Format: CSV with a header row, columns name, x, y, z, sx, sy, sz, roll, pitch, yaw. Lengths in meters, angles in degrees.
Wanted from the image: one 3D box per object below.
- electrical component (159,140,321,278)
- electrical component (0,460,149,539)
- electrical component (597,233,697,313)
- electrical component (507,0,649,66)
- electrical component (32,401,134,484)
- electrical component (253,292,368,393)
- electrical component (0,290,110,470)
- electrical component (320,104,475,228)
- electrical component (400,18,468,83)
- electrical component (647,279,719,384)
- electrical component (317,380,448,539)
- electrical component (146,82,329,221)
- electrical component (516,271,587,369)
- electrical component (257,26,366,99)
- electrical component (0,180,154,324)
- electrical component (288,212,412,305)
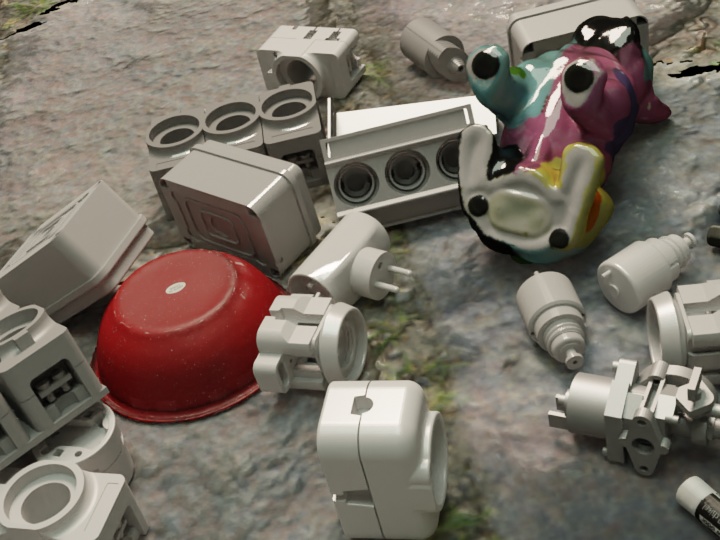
name,x,y,z,sx,sy,sz,roll,pitch,yaw
electrical component,-0.095,-0.051,0.860,0.113,0.078,0.057,19,52,34
electrical component,-0.185,0.154,0.658,0.089,0.055,0.050,0,41,17
electrical component,0.200,-0.002,0.740,0.078,0.040,0.040,-30,42,-20
electrical component,0.190,-0.192,0.942,0.113,0.078,0.057,-14,41,1
electrical component,-0.179,0.121,0.702,0.055,0.047,0.055,-9,39,7
electrical component,-0.031,0.050,0.735,0.057,0.058,0.078,2,41,23
electrical component,-0.263,0.072,0.732,0.105,0.060,0.186,-37,25,-26
electrical component,0.036,-0.080,0.860,0.121,0.078,0.063,-14,10,1
electrical component,0.076,-0.205,1.020,0.043,0.043,0.081,-25,40,-13
electrical component,0.213,0.040,0.671,0.057,0.058,0.078,-6,39,6
electrical component,0.017,0.110,0.617,0.059,0.095,0.053,-2,40,15
electrical component,-0.106,-0.109,0.945,0.150,0.061,0.089,-13,39,2
electrical component,0.131,0.035,0.715,0.040,0.040,0.078,-14,39,0
electrical component,-0.049,-0.200,1.047,0.089,0.050,0.055,9,44,25
electrical component,-0.221,-0.009,0.827,0.113,0.057,0.078,-27,26,40
electrical component,0.000,0.000,0.796,0.079,0.043,0.077,15,47,30
